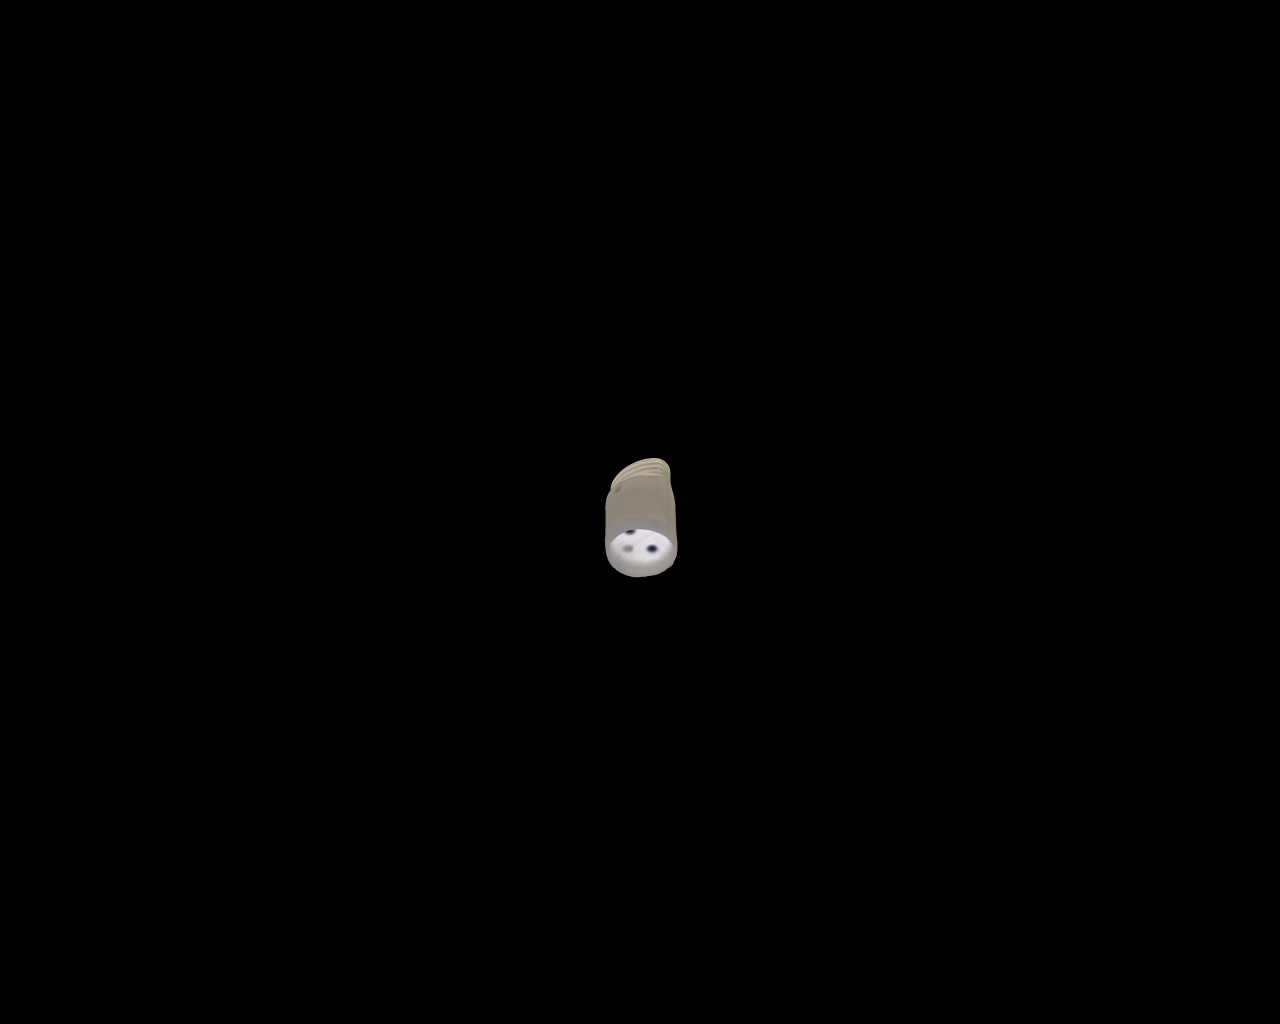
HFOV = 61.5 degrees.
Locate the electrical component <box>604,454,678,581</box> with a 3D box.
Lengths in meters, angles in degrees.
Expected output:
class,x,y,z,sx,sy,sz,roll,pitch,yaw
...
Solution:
class,x,y,z,sx,sy,sz,roll,pitch,yaw
electrical component,0.001,-0.003,0.650,0.043,0.043,0.081,0,43,0
